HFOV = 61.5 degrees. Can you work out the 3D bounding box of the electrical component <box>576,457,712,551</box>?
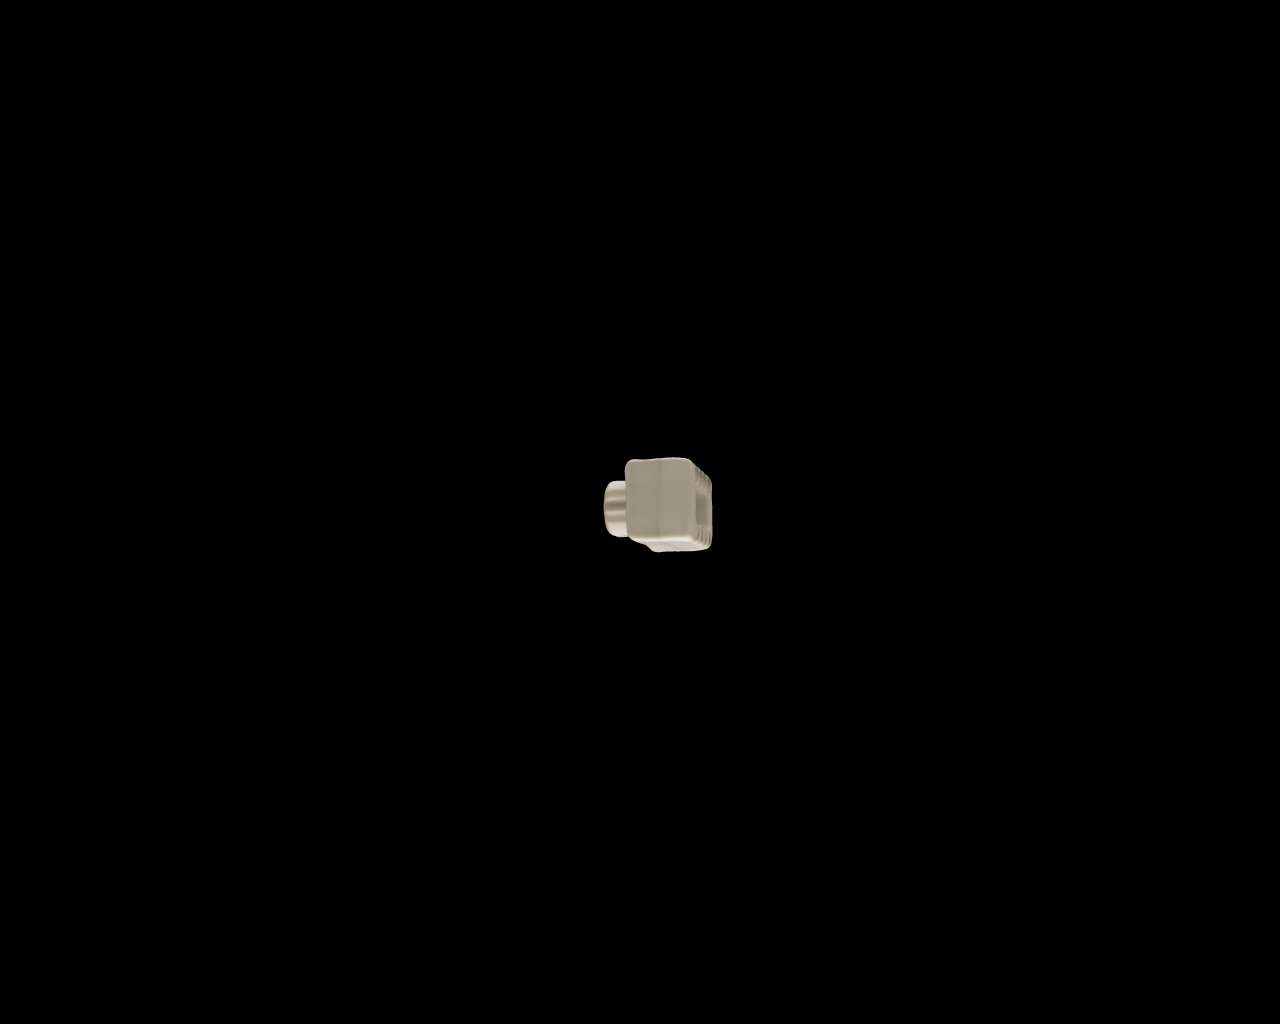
[{"bbox_3d":[0.001,-0.003,0.650,0.076,0.047,0.083,-1,-7,11],"label":"electrical component"}]
